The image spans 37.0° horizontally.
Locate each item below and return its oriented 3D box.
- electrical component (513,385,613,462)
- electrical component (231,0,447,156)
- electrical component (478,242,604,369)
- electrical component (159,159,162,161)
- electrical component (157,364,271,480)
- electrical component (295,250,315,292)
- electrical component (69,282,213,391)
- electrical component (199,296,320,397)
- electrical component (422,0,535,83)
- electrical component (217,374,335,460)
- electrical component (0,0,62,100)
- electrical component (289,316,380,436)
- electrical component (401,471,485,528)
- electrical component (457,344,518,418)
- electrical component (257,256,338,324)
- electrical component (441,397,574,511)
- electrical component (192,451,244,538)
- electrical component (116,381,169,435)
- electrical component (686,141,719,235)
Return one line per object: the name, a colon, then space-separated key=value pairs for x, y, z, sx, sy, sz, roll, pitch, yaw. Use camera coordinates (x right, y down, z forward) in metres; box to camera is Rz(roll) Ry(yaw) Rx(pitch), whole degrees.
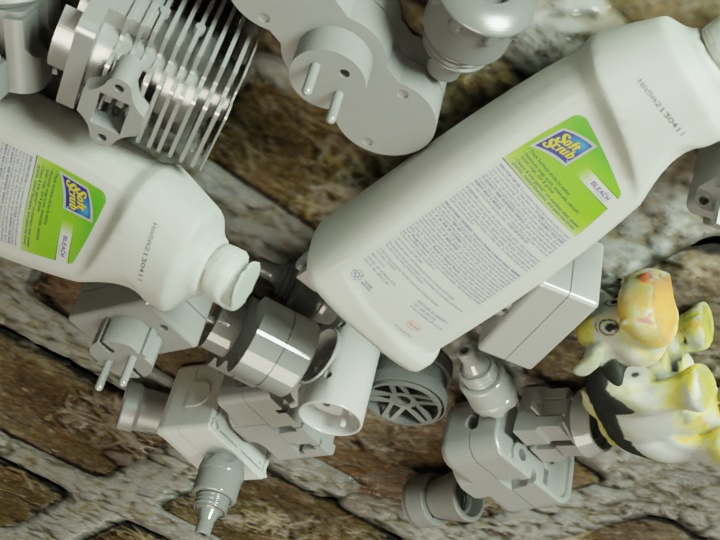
electrical component: x=0.145 y=0.107 z=0.752 sx=0.055 sy=0.048 sz=0.066 roll=-10 pitch=138 yaw=40
electrical component: x=-0.012 y=-0.101 z=0.508 sx=0.052 sy=0.073 sz=0.138 roll=-15 pitch=134 yaw=34
electrical component: x=0.090 y=0.010 z=0.641 sx=0.076 sy=0.047 sz=0.083 roll=22 pitch=143 yaw=-9
electrical component: x=-0.132 y=-0.023 z=0.665 sx=0.054 sy=0.059 sz=0.095 roll=2 pitch=142 yaw=17
electrical component: x=-0.108 y=0.124 z=0.846 sx=0.061 sy=0.061 sz=0.096 roll=-9 pitch=137 yaw=29
electrical component: x=0.000 y=0.000 z=0.662 sx=0.055 sy=0.048 sz=0.066 roll=39 pitch=138 yaw=-18
electrical component: x=-0.133 y=0.037 z=0.626 sx=0.066 sy=0.076 sz=0.047 roll=-12 pitch=136 yaw=31
electrical component: x=-0.081 y=0.041 z=0.703 sx=0.074 sy=0.052 sz=0.138 roll=29 pitch=170 yaw=-14
electrical component: x=0.049 y=-0.112 z=0.499 sx=0.048 sy=0.048 sz=0.062 roll=20 pitch=149 yaw=-7
electrical component: x=-0.061 y=0.100 z=0.808 sx=0.056 sy=0.050 sz=0.089 roll=-11 pitch=136 yaw=30
electrical component: x=-0.180 y=-0.127 z=0.539 sx=0.058 sy=0.078 sz=0.057 roll=11 pitch=125 yaw=4
electrical component: x=-0.023 y=0.074 z=0.739 sx=0.044 sy=0.077 sz=0.079 roll=34 pitch=140 yaw=-24
electrical component: x=0.068 y=0.187 z=0.883 sx=0.055 sy=0.045 sz=0.045 roll=-19 pitch=132 yaw=38
electrical component: x=0.084 y=0.073 z=0.738 sx=0.035 sy=0.035 sz=0.061 roll=-9 pitch=135 yaw=29
electrical component: x=-0.040 y=0.009 z=0.696 sx=0.061 sy=0.035 sz=0.035 roll=26 pitch=142 yaw=-11
electrical component: x=0.107 y=0.136 z=0.794 sx=0.059 sy=0.053 sz=0.095 roll=-21 pitch=131 yaw=39
electrical component: x=-0.108 y=0.168 z=0.798 sx=0.035 sy=0.061 sz=0.035 roll=9 pitch=143 yaw=7
electrical component: x=-0.172 y=0.115 z=0.877 sx=0.046 sy=0.040 sz=0.040 roll=16 pitch=144 yaw=-12
electrical component: x=0.189 y=-0.049 z=0.513 sx=0.042 sy=0.081 sz=0.064 roll=19 pitch=166 yaw=-6
